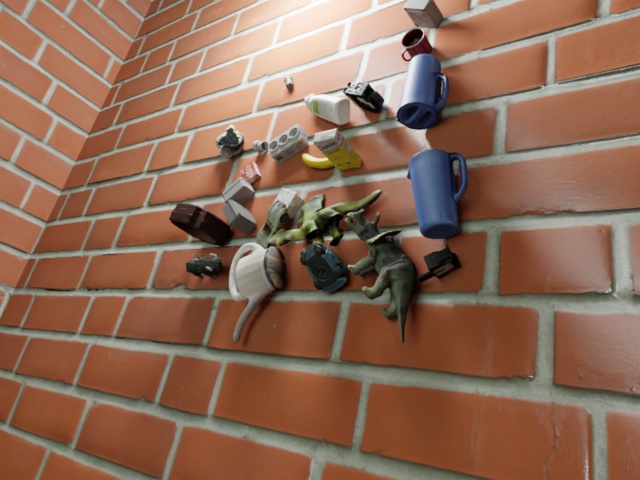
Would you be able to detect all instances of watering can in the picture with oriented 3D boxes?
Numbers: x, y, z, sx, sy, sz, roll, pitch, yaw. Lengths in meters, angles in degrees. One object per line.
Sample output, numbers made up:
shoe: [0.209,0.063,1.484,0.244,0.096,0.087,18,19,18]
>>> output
watering can: [-0.216,0.156,1.742,0.222,0.102,0.355,-23,56,26]

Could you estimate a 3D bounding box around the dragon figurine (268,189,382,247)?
dragon figurine: [0.005,-0.087,1.733,0.410,0.120,0.248,-36,38,3]

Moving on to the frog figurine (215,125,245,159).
frog figurine: [-0.400,-0.420,2.270,0.158,0.122,0.139,146,136,-69]
